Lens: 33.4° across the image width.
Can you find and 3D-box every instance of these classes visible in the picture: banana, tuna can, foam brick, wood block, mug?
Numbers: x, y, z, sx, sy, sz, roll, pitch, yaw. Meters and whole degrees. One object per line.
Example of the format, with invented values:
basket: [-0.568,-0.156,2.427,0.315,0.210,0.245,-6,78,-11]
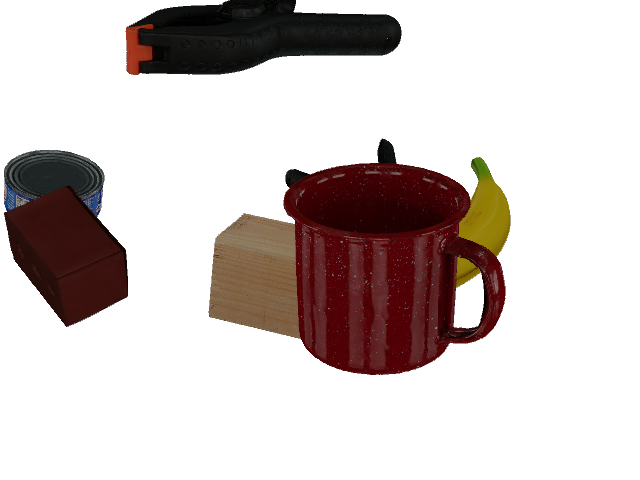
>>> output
banana: [0.079,0.007,0.752,0.070,0.037,0.197,36,48,25]
tuna can: [-0.234,-0.044,0.938,0.086,0.034,0.086,8,32,-6]
foam brick: [-0.176,0.010,0.744,0.051,0.053,0.078,-28,55,-28]
wood block: [0.000,0.046,1.084,0.206,0.091,0.090,13,22,13]
mug: [0.039,0.017,0.540,0.117,0.081,0.093,14,29,29]

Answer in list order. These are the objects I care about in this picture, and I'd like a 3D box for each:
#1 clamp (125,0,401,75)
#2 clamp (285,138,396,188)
clamp: [-0.049,-0.133,0.667,0.171,0.039,0.120,-10,22,-29]
clamp: [0.067,-0.038,1.267,0.164,0.036,0.210,-16,52,-29]
